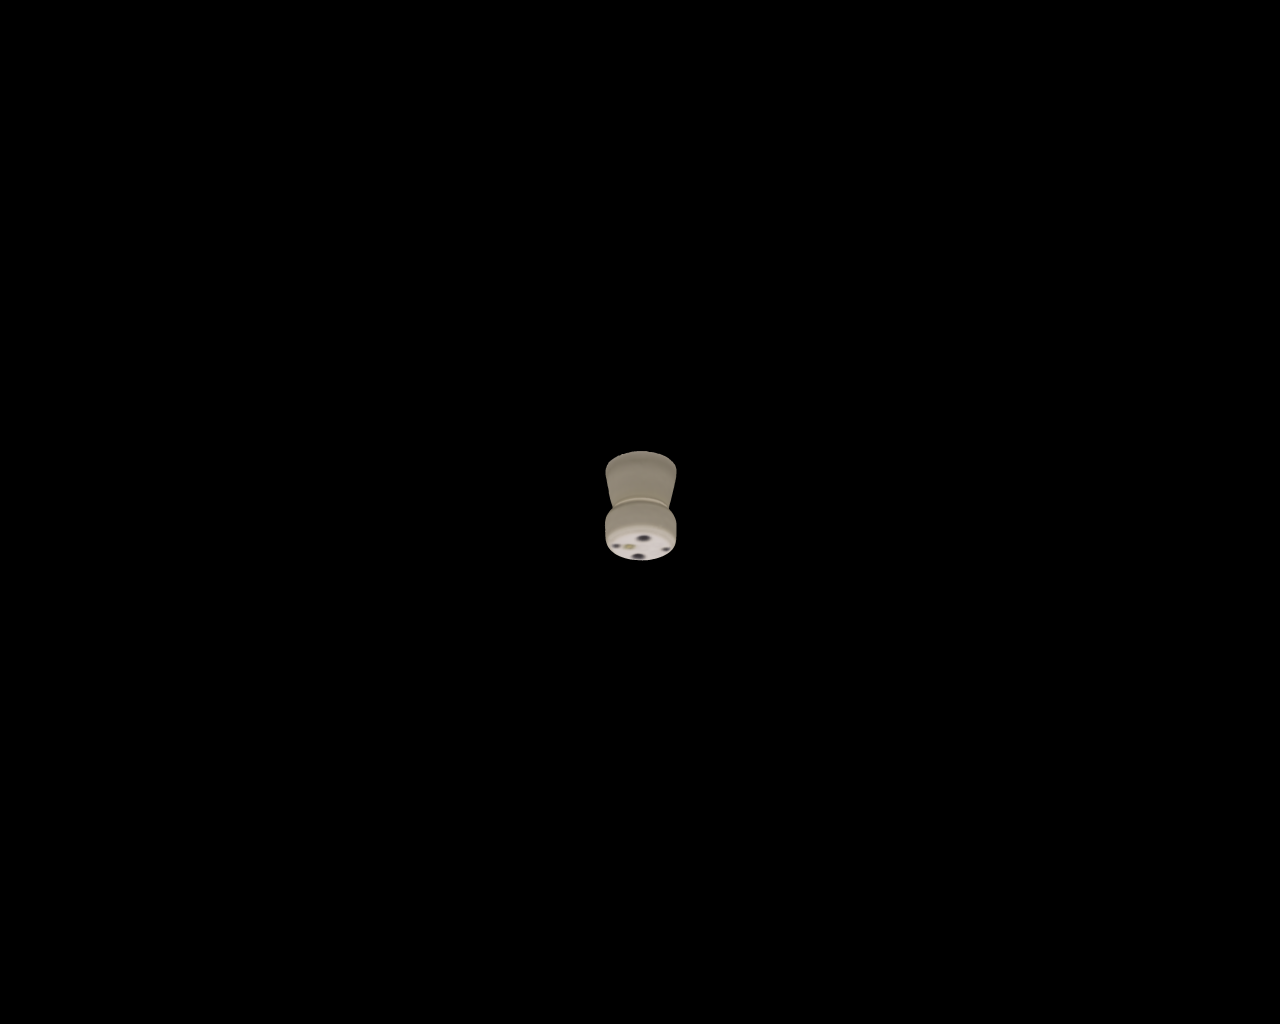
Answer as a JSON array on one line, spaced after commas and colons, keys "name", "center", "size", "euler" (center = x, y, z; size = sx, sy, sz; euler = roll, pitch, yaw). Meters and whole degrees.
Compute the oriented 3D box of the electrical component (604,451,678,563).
[{"name": "electrical component", "center": [0.001, -0.003, 0.650], "size": [0.045, 0.055, 0.044], "euler": [0, -29, 0]}]
